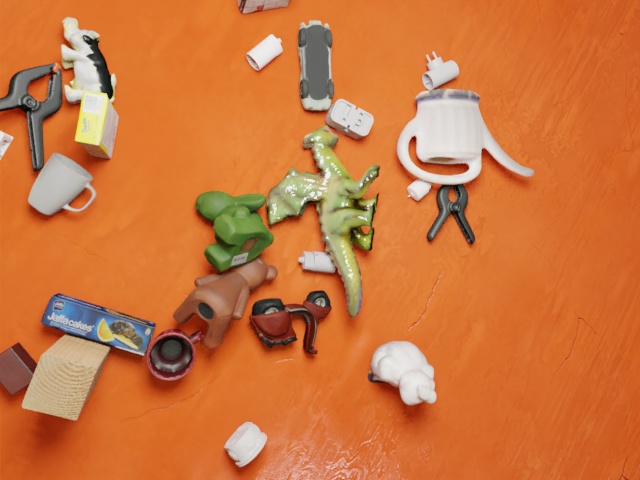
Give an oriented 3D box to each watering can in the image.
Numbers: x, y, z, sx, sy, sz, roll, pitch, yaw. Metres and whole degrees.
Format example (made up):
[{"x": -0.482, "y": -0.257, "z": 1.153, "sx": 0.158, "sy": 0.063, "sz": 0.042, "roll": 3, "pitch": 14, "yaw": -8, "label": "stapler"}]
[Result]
[{"x": 0.342, "y": -0.241, "z": 1.207, "sx": 0.348, "sy": 0.104, "sz": 0.225, "roll": -1, "pitch": 88, "yaw": -15, "label": "watering can"}]

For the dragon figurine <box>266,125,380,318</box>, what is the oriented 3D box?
[{"x": 0.003, "y": -0.056, "z": 1.116, "sx": 0.243, "sy": 0.121, "sz": 0.414, "roll": 10, "pitch": 80, "yaw": 5, "label": "dragon figurine"}]

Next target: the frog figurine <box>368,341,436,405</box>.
[{"x": 0.188, "y": 0.287, "z": 1.122, "sx": 0.137, "sy": 0.159, "sz": 0.123, "roll": 22, "pitch": 83, "yaw": -14, "label": "frog figurine"}]
